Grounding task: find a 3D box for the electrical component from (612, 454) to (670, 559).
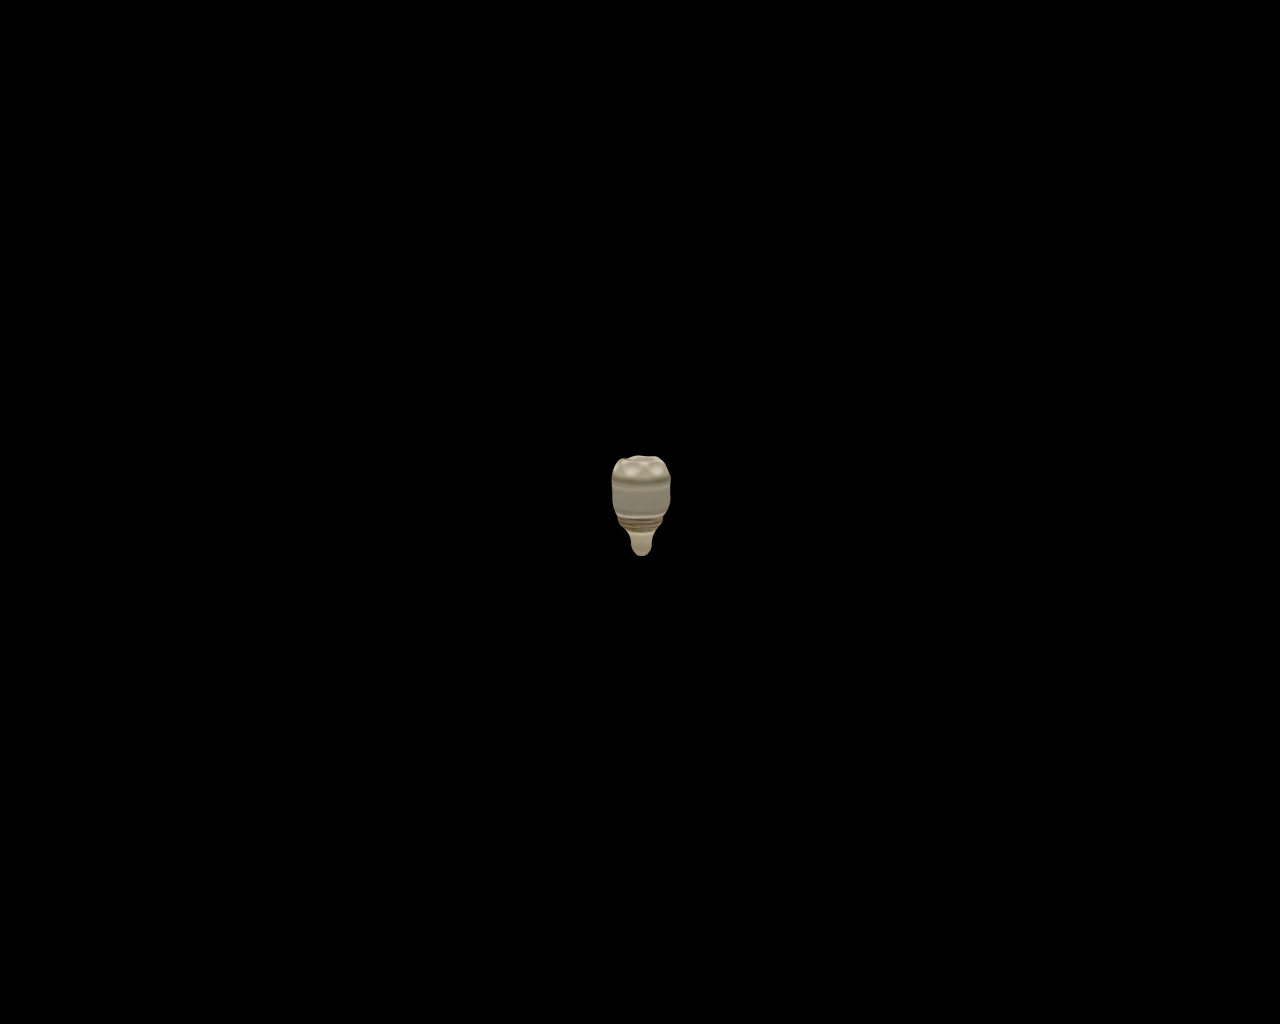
[{"bbox_3d":[0.001,-0.003,0.650,0.035,0.061,0.035,0,14,0],"label":"electrical component"}]
